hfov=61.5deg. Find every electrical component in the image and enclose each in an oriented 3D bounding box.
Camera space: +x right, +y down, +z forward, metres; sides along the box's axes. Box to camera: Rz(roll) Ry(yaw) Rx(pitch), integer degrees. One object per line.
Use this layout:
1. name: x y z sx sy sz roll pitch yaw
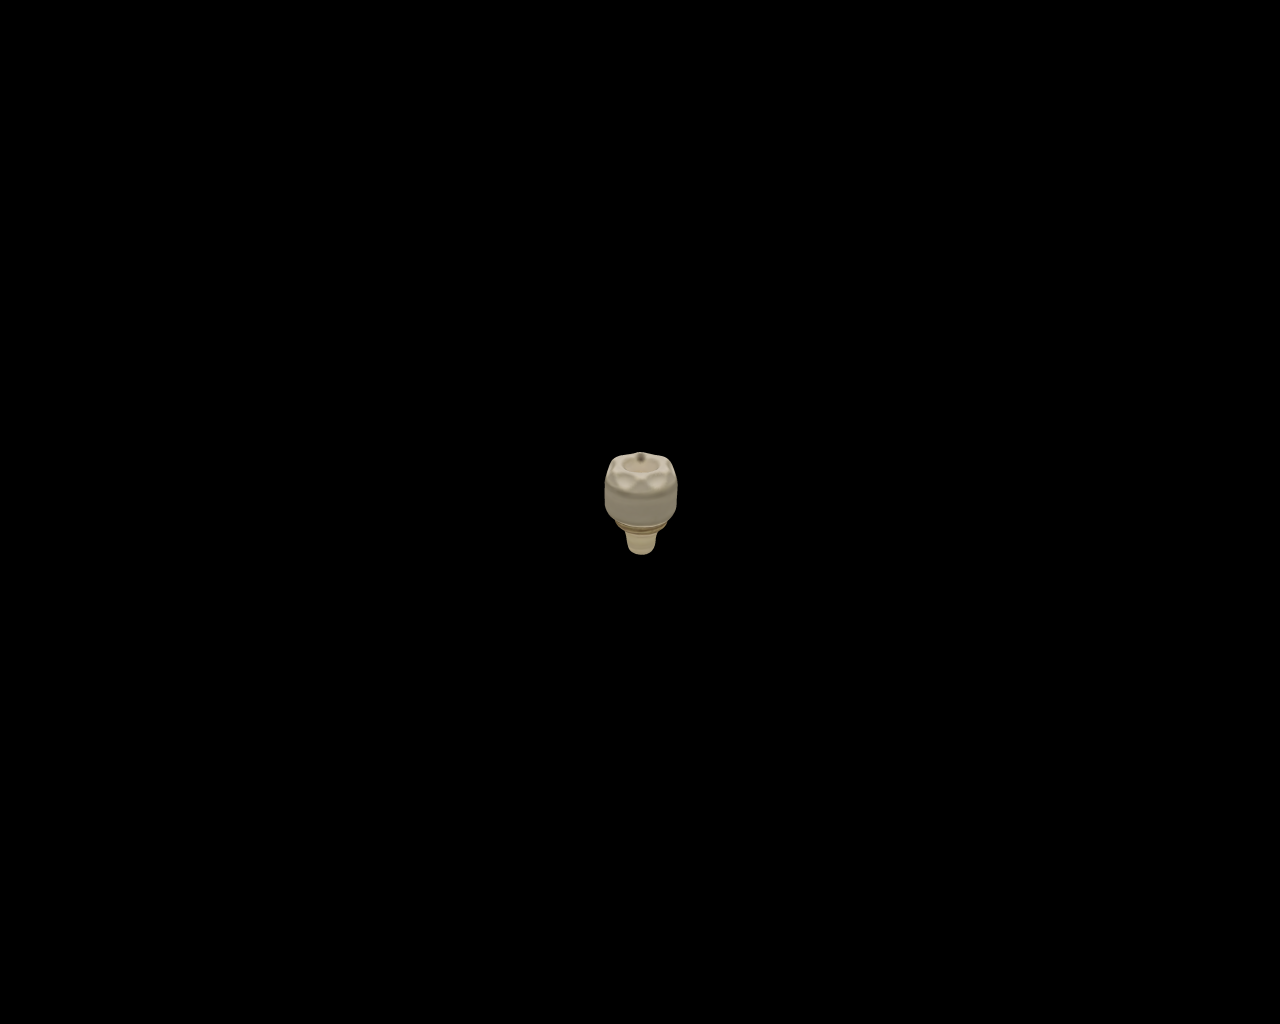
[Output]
1. electrical component: 0.001 -0.003 0.650 0.043 0.062 0.043 0 28 0
